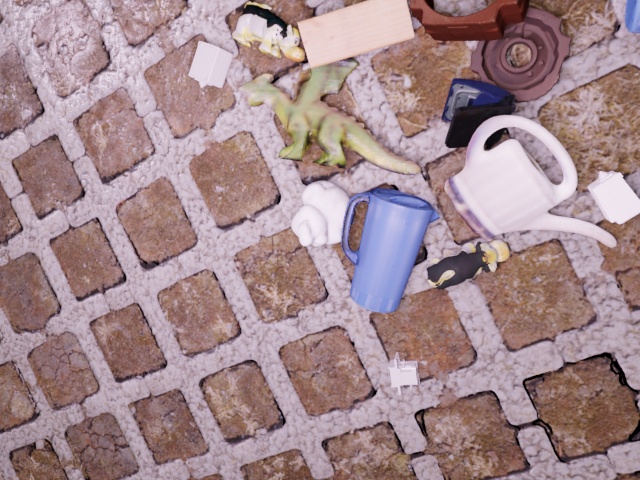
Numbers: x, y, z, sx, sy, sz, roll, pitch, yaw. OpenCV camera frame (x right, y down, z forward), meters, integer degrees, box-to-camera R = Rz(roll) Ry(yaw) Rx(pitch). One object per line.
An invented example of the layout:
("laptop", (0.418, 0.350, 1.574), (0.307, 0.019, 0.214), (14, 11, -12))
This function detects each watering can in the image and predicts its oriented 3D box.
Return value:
("watering can", (0.386, -0.071, 0.977), (0.221, 0.345, 0.106), (-34, 14, 28))

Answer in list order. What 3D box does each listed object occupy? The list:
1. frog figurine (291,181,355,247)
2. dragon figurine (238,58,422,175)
("frog figurine", (0.003, -0.054, 1.076), (0.122, 0.137, 0.161), (-15, 5, 18))
("dragon figurine", (0.020, -0.271, 1.073), (0.411, 0.242, 0.122), (9, 3, 15))
